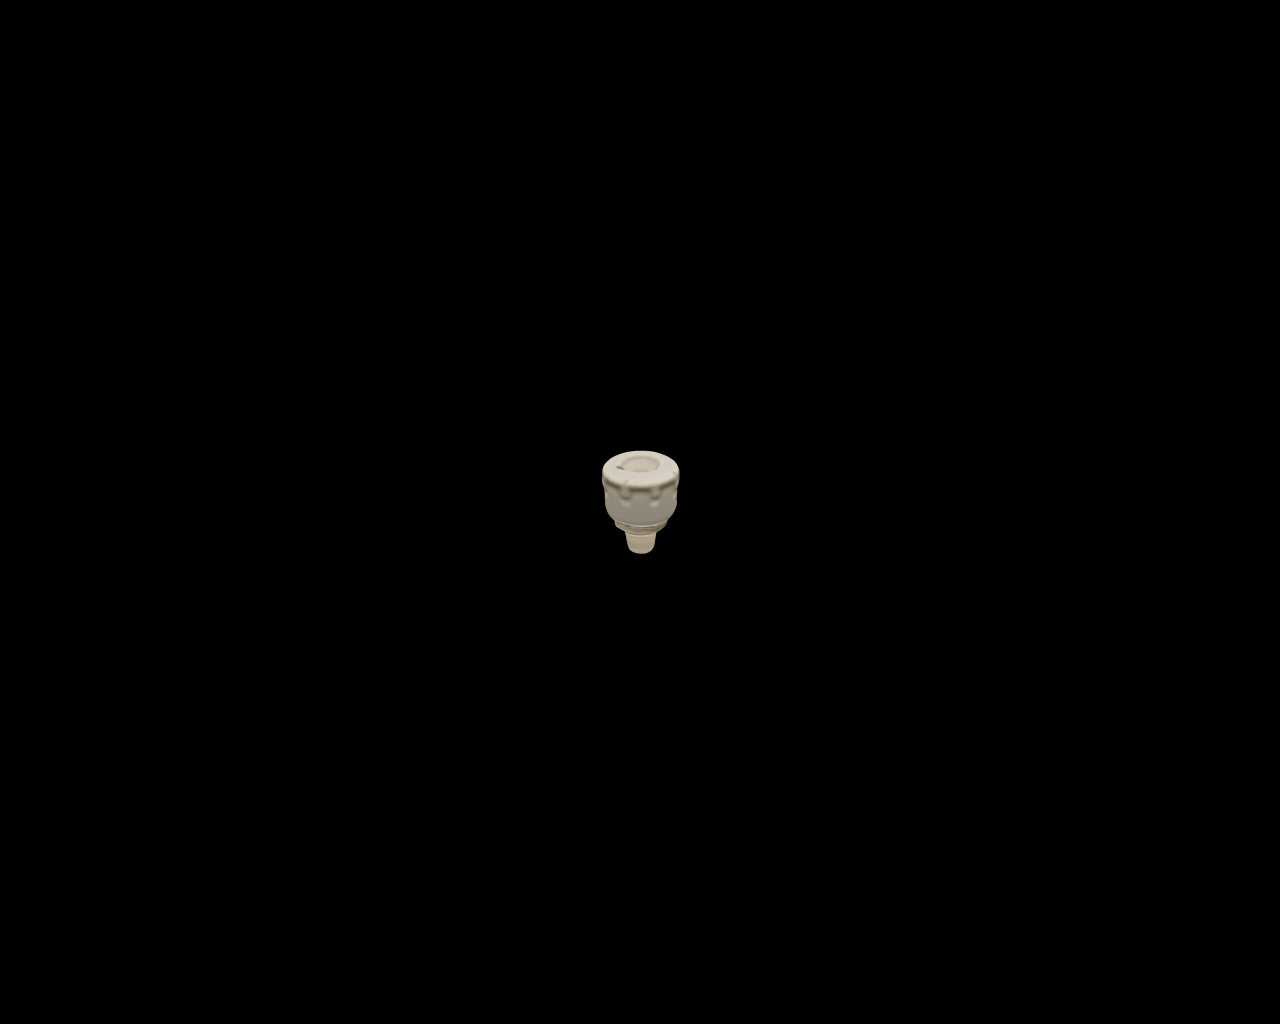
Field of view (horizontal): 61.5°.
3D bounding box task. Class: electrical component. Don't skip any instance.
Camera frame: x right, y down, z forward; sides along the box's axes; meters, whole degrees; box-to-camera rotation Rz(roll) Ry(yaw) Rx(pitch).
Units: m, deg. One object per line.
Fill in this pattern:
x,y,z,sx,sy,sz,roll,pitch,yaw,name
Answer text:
0.001,-0.003,0.650,0.048,0.062,0.048,0,29,0,electrical component
